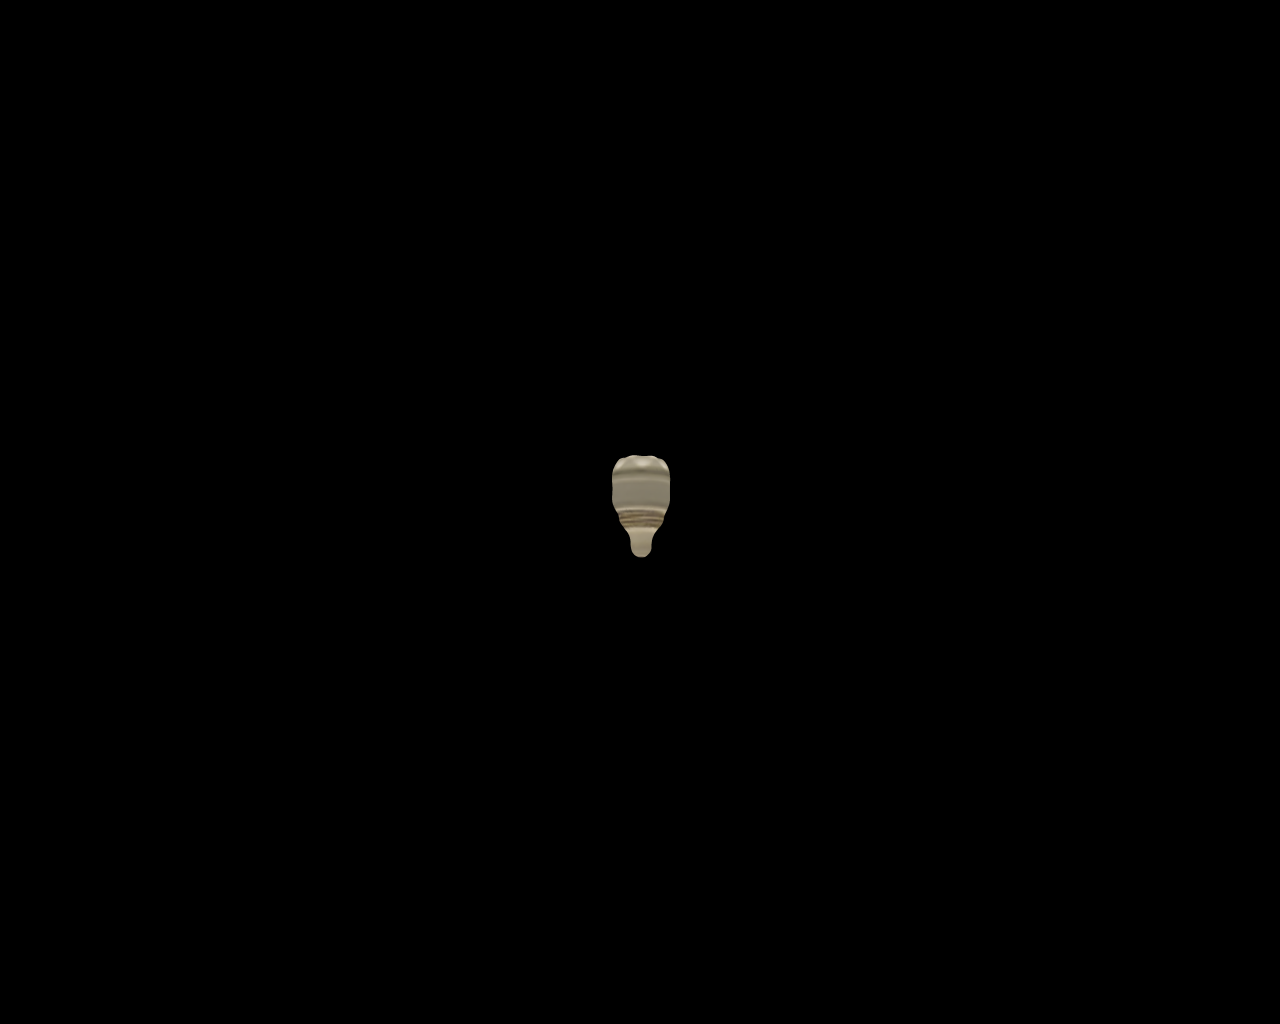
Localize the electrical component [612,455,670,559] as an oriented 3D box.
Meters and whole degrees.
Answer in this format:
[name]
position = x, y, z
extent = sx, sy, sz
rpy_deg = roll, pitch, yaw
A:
[electrical component]
position = 0.001, -0.003, 0.650
extent = 0.035, 0.061, 0.035
rpy_deg = 0, -7, 0
